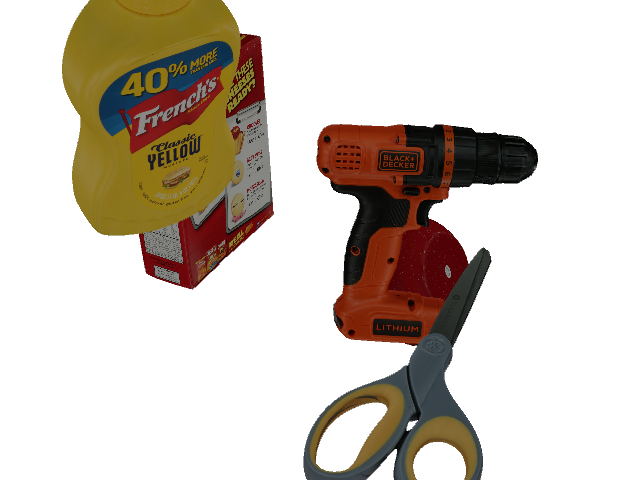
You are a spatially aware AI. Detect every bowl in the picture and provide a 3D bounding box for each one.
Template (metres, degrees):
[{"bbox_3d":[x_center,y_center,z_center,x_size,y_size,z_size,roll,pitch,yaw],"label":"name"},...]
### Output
[{"bbox_3d":[0.124,0.039,1.227,0.055,0.162,0.161,-11,-7,41],"label":"bowl"}]

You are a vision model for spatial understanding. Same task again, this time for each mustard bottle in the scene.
[{"bbox_3d":[-0.089,-0.086,0.574,0.096,0.058,0.192,-23,-31,-23],"label":"mustard bottle"}]

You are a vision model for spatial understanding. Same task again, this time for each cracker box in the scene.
[{"bbox_3d":[-0.122,-0.085,1.084,0.072,0.214,0.164,14,37,26],"label":"cracker box"}]

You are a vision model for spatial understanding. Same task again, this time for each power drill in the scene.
[{"bbox_3d":[0.085,-0.007,0.908,0.184,0.188,0.057,3,16,-1],"label":"power drill"}]

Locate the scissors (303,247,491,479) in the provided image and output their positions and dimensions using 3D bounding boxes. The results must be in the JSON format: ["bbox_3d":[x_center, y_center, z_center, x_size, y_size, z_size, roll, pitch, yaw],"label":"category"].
[{"bbox_3d":[0.072,0.073,0.568,0.096,0.016,0.201,28,47,29],"label":"scissors"}]
